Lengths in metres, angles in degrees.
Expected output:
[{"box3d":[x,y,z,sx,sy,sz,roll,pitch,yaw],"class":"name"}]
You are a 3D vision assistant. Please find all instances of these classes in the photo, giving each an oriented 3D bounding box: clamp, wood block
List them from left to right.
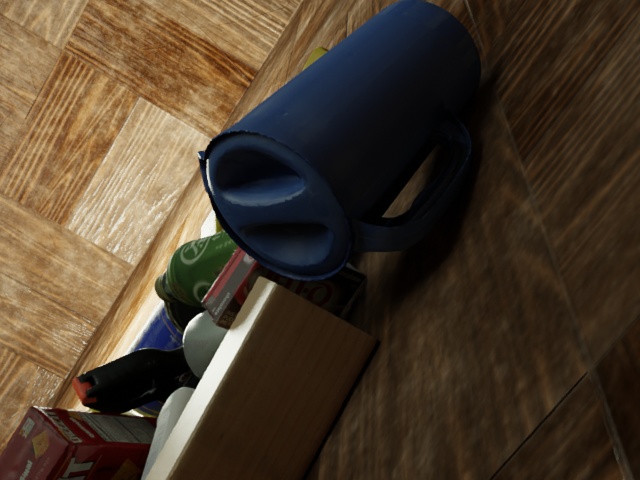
[{"box3d":[-0.168,0.141,1.153,0.209,0.036,0.165,3,-45,-52],"class":"clamp"},{"box3d":[-0.052,0.140,0.808,0.206,0.090,0.091,-61,12,-4],"class":"wood block"}]

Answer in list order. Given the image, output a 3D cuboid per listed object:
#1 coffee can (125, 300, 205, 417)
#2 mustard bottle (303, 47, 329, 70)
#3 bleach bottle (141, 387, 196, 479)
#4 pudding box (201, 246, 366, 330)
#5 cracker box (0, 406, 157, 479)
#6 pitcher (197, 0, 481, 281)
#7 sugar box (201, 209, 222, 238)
[{"box3d":[-0.174,0.136,1.289,0.140,0.102,0.102,-53,14,30],"class":"coffee can"},{"box3d":[-0.011,-0.124,1.259,0.192,0.096,0.058,-59,38,9],"class":"mustard bottle"},{"box3d":[-0.149,0.265,0.978,0.103,0.068,0.250,121,169,-53],"class":"bleach bottle"},{"box3d":[-0.030,0.041,0.894,0.090,0.113,0.039,-56,43,12],"class":"pudding box"},{"box3d":[-0.248,0.263,1.099,0.164,0.072,0.213,-58,-29,4],"class":"cracker box"},{"box3d":[0.037,-0.085,0.834,0.242,0.149,0.145,-47,11,-36],"class":"pitcher"},{"box3d":[-0.097,0.010,1.300,0.048,0.093,0.176,-57,12,10],"class":"sugar box"}]
